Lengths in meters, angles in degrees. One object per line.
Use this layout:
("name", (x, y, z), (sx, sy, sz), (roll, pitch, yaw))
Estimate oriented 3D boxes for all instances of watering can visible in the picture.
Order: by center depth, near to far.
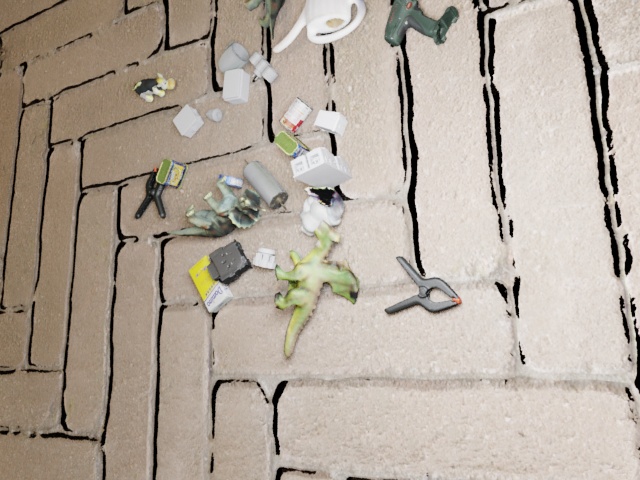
("watering can", (-0.010, -0.749, 1.706), (0.346, 0.103, 0.227), (-5, 77, 27))

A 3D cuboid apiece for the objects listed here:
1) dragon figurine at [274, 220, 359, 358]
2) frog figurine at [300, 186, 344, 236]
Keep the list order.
("dragon figurine", (-0.003, 0.147, 1.539), (0.242, 0.122, 0.411), (-2, 89, 21))
("frog figurine", (0.005, -0.080, 1.587), (0.138, 0.125, 0.156), (27, 131, 23))
